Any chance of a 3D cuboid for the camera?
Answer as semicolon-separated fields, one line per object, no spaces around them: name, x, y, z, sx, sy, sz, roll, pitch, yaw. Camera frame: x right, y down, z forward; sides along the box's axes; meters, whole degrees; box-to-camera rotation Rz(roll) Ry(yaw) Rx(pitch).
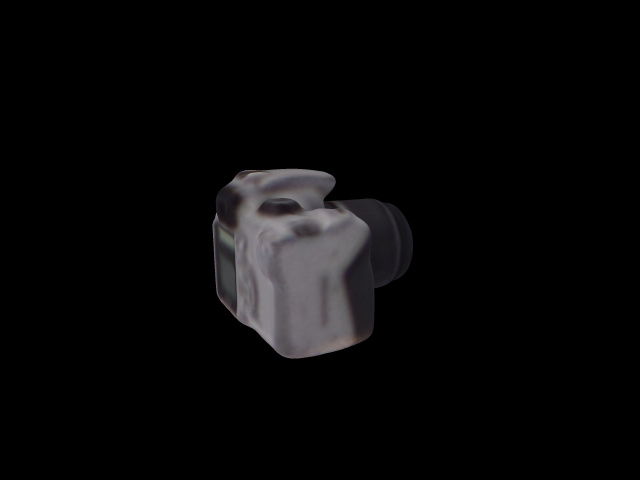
camera;0.004;0.001;0.400;0.137;0.101;0.142;-7;15;-26
